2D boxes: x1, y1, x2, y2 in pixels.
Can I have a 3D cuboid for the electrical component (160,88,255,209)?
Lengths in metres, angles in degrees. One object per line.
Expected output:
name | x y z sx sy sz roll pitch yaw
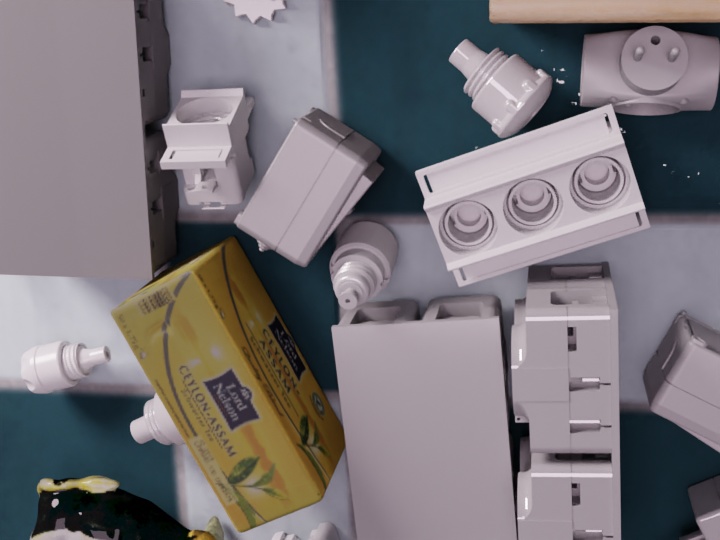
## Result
electrical component | -0.094 -0.077 0.689 0.042 0.081 0.063 1 128 10

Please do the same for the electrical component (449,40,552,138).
electrical component | 0.083 -0.115 0.660 0.062 0.048 0.048 42 108 6

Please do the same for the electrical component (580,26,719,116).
electrical component | 0.169 -0.118 0.625 0.077 0.079 0.044 3 89 9

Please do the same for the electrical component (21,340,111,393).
electrical component | -0.207 0.066 0.765 0.061 0.035 0.035 -14 102 10

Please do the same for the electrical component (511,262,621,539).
electrical component | 0.130 0.099 0.678 0.060 0.105 0.186 -2 105 10

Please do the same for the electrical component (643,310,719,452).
electrical component | 0.233 0.080 0.677 0.096 0.061 0.061 26 108 2

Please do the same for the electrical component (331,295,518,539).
electrical component | 0.049 0.114 0.720 0.105 0.060 0.186 -4 105 11

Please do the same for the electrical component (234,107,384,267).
electrical component | -0.032 -0.046 0.689 0.061 0.061 0.096 32 108 0

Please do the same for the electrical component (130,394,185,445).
electrical component | -0.132 0.103 0.757 0.062 0.043 0.043 -25 100 17

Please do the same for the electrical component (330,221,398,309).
electrical component | 0.000 0.000 0.691 0.040 0.078 0.040 6 120 10

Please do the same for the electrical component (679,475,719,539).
electrical component | 0.237 0.189 0.714 0.076 0.047 0.083 -26 99 15

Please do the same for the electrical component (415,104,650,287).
electrical component | 0.106 -0.048 0.661 0.121 0.063 0.078 -18 109 14

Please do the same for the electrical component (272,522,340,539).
electrical component | -0.034 0.237 0.770 0.050 0.055 0.089 -15 102 13

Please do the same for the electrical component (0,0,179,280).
electrical component | -0.181 -0.093 0.703 0.105 0.060 0.186 2 105 9
